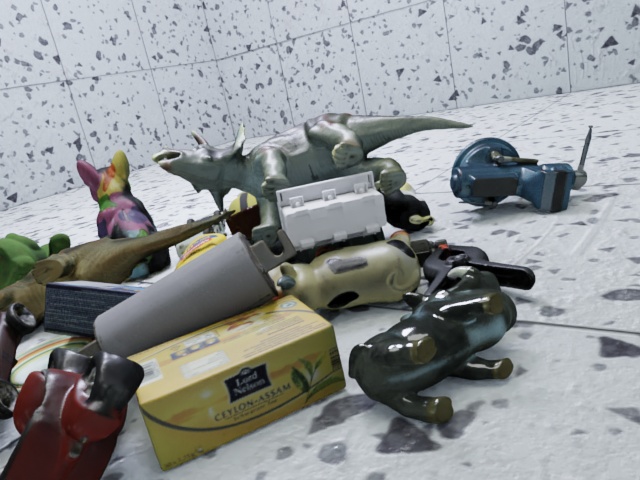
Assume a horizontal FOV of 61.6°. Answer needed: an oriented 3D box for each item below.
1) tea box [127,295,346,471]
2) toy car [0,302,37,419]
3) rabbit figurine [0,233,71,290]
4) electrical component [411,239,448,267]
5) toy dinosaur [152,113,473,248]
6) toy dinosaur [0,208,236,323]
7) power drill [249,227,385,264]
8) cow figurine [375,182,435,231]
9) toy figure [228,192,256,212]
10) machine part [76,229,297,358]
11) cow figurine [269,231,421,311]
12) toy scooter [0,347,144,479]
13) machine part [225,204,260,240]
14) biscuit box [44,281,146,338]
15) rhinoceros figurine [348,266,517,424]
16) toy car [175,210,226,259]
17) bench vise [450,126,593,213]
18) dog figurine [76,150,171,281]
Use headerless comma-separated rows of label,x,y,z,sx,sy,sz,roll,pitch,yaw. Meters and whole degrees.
tea box,-0.075,0.118,0.479,0.170,0.068,0.098,-18,19,-20
toy car,-0.342,0.143,0.552,0.089,0.053,0.202,-35,34,-4
rabbit figurine,-0.540,0.033,1.018,0.159,0.121,0.170,-14,1,19
electrical component,0.133,0.018,0.748,0.094,0.021,0.063,-10,16,8
toy dinosaur,-0.014,-0.119,0.751,0.405,0.131,0.192,-18,45,-5
toy dinosaur,-0.351,0.051,0.796,0.472,0.105,0.199,-18,15,2
power drill,-0.002,-0.002,0.805,0.232,0.085,0.208,-26,23,-35
cow figurine,0.102,-0.059,0.848,0.167,0.068,0.098,14,24,-36
toy figure,-0.101,-0.068,1.100,0.180,0.082,0.089,-4,16,19
machine part,-0.132,0.067,0.540,0.243,0.079,0.079,-31,18,-4
cow figurine,0.021,0.049,0.626,0.195,0.085,0.127,-10,10,5
toy scooter,-0.201,0.154,0.415,0.184,0.075,0.135,-16,50,54
machine part,-0.082,-0.044,0.973,0.179,0.056,0.179,-22,0,0
biscuit box,-0.232,0.087,0.640,0.203,0.062,0.059,4,0,22
rhinoceros figurine,0.109,0.084,0.474,0.190,0.073,0.112,-27,11,-36
toy car,-0.230,-0.011,1.045,0.074,0.056,0.202,-17,15,3
bench vise,0.317,-0.121,0.913,0.224,0.128,0.241,-13,23,1
dog figurine,-0.363,-0.049,0.981,0.108,0.219,0.192,-22,18,-21
